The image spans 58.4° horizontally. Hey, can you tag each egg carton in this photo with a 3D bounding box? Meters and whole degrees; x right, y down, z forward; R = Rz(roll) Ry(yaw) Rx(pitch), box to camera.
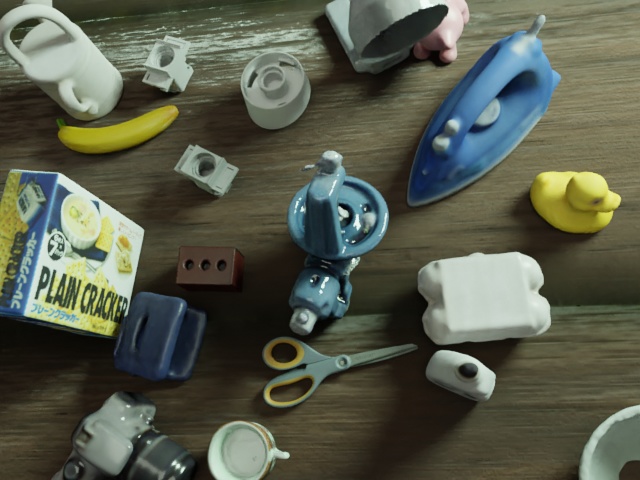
[{"bbox_3d":[0.196,0.070,0.693,0.150,0.069,0.107,-7,73,6],"label":"egg carton"}]

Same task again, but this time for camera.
[{"bbox_3d":[-0.228,0.271,0.679,0.136,0.101,0.143,27,80,15],"label":"camera"}]

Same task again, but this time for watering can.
[{"bbox_3d":[-0.372,-0.262,0.803,0.101,0.194,0.172,-44,73,-5],"label":"watering can"}]

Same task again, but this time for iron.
[{"bbox_3d":[0.196,-0.158,0.720,0.118,0.141,0.258,39,83,16],"label":"iron"}]

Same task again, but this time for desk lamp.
[{"bbox_3d":[0.071,-0.307,0.743,0.118,0.214,0.203,-26,72,0],"label":"desk lamp"}]

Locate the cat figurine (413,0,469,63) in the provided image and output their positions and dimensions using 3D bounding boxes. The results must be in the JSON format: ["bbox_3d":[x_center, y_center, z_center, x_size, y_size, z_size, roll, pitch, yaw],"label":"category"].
[{"bbox_3d":[0.165,-0.303,0.779,0.067,0.118,0.128,13,76,12],"label":"cat figurine"}]

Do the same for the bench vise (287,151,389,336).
[{"bbox_3d":[0.018,0.002,0.658,0.121,0.220,0.207,-1,74,8],"label":"bench vise"}]

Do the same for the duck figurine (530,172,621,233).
[{"bbox_3d":[0.315,-0.057,0.703,0.104,0.086,0.077,28,80,15],"label":"duck figurine"}]

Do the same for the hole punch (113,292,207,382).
[{"bbox_3d":[-0.210,0.124,0.724,0.101,0.091,0.109,10,76,11],"label":"hole punch"}]

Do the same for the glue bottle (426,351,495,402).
[{"bbox_3d":[0.156,0.146,0.622,0.078,0.173,0.037,23,79,14],"label":"glue bottle"}]

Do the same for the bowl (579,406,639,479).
[{"bbox_3d":[0.355,0.262,0.612,0.167,0.075,0.167,-2,74,8],"label":"bowl"}]
